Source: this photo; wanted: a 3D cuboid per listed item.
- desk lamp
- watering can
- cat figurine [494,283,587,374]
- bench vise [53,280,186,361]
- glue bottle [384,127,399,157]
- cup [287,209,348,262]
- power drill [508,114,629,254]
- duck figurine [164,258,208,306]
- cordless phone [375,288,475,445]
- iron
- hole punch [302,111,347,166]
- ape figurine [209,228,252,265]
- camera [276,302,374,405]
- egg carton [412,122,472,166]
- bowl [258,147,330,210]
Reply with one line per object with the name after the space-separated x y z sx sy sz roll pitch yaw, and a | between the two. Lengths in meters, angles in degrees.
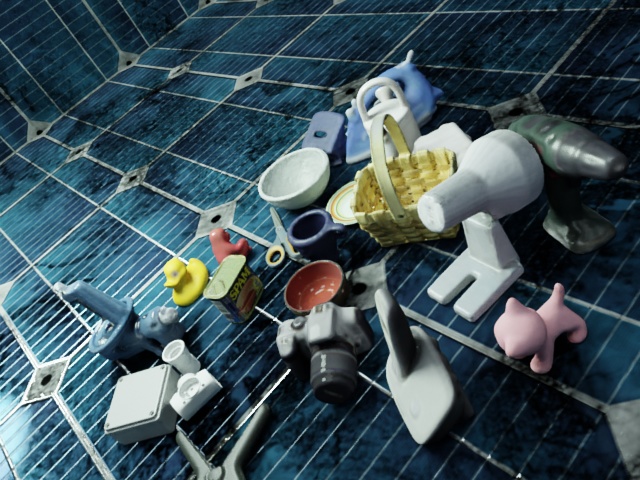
0.232 -0.025 0.836 0.203 0.214 0.117 -43 39 -14 | desk lamp
0.136 -0.245 1.158 0.101 0.195 0.172 -31 38 1 | watering can
0.275 0.109 0.737 0.128 0.118 0.067 -40 39 -11 | cat figurine
-0.366 0.132 1.060 0.207 0.220 0.121 -25 38 8 | bench vise
0.139 -0.154 1.073 0.037 0.174 0.078 13 56 42 | glue bottle
0.010 0.004 1.051 0.117 0.095 0.092 -3 46 31 | cup
0.359 -0.083 0.818 0.075 0.209 0.229 -32 38 0 | power drill
-0.283 0.072 1.180 0.077 0.086 0.104 -4 45 31 | duck figurine
0.117 0.159 0.735 0.094 0.186 0.147 -30 38 1 | cordless phone
0.136 -0.291 1.251 0.258 0.142 0.118 -38 38 -8 | iron
0.015 -0.232 1.309 0.108 0.091 0.101 16 58 44 | hole punch
-0.193 0.012 1.180 0.077 0.092 0.076 5 51 38 | ape figurine
0.002 0.173 0.865 0.143 0.101 0.137 -18 40 17 | camera
0.244 -0.160 1.094 0.107 0.070 0.150 -27 38 5 | egg carton
-0.045 -0.120 1.240 0.167 0.075 0.167 -18 40 16 | bowl
